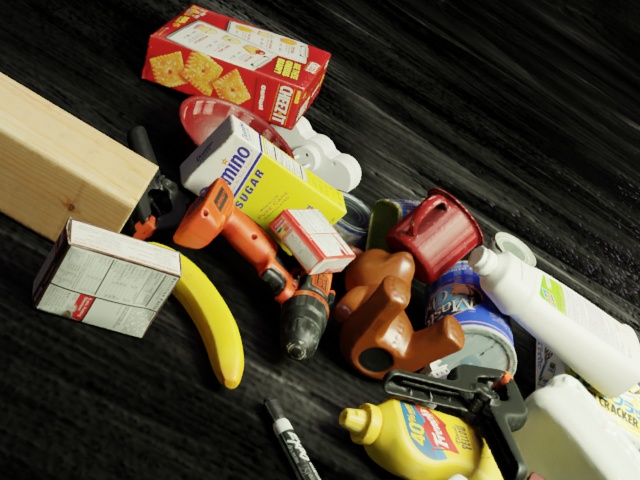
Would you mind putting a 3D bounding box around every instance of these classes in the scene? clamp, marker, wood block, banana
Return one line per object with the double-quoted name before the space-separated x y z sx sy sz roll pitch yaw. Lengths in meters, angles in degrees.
"clamp" -0.184 -0.060 1.181 0.120 0.039 0.171 36 26 -7
"marker" -0.024 0.197 0.996 0.020 0.020 0.121 6 41 -42
"wood block" -0.279 -0.075 1.052 0.206 0.091 0.090 31 30 -9
"clamp" 0.155 0.166 1.105 0.164 0.036 0.209 34 19 11
"banana" -0.125 0.068 1.063 0.069 0.037 0.198 -18 57 -45

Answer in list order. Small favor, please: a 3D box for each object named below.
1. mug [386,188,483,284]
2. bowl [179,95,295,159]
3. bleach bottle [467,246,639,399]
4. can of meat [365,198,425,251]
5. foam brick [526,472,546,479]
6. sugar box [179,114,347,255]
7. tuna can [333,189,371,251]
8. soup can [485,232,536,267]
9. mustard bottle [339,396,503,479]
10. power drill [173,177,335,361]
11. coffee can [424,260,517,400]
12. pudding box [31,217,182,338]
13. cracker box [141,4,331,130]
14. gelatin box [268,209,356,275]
"mug" 0.131 -0.008 1.258 0.093 0.081 0.117 42 -16 28
"bowl" -0.112 -0.107 1.311 0.162 0.055 0.162 26 30 -17
"bleach bottle" 0.270 0.082 1.245 0.250 0.068 0.102 36 28 -20
"can of meat" 0.106 -0.002 1.344 0.083 0.102 0.058 0 11 -43
"foam brick" 0.208 0.278 1.050 0.053 0.078 0.051 33 40 9
"sugar box" -0.064 -0.058 1.217 0.176 0.093 0.048 32 27 -32
"tuna can" 0.032 -0.026 1.367 0.086 0.034 0.086 26 30 -17
"soup can" 0.226 0.048 1.393 0.068 0.102 0.068 26 31 -17
"mustard bottle" 0.103 0.206 1.078 0.191 0.058 0.096 22 31 -23
"power drill" -0.066 0.030 1.133 0.187 0.057 0.184 42 21 -14
"coffee can" 0.174 0.104 1.257 0.102 0.103 0.140 29 30 -12
"pudding box" -0.195 0.037 0.977 0.113 0.090 0.039 18 34 -28
"cracker box" -0.110 -0.234 1.436 0.214 0.072 0.164 20 29 4
"gelatin box" -0.008 0.001 1.172 0.073 0.030 0.089 51 20 15
